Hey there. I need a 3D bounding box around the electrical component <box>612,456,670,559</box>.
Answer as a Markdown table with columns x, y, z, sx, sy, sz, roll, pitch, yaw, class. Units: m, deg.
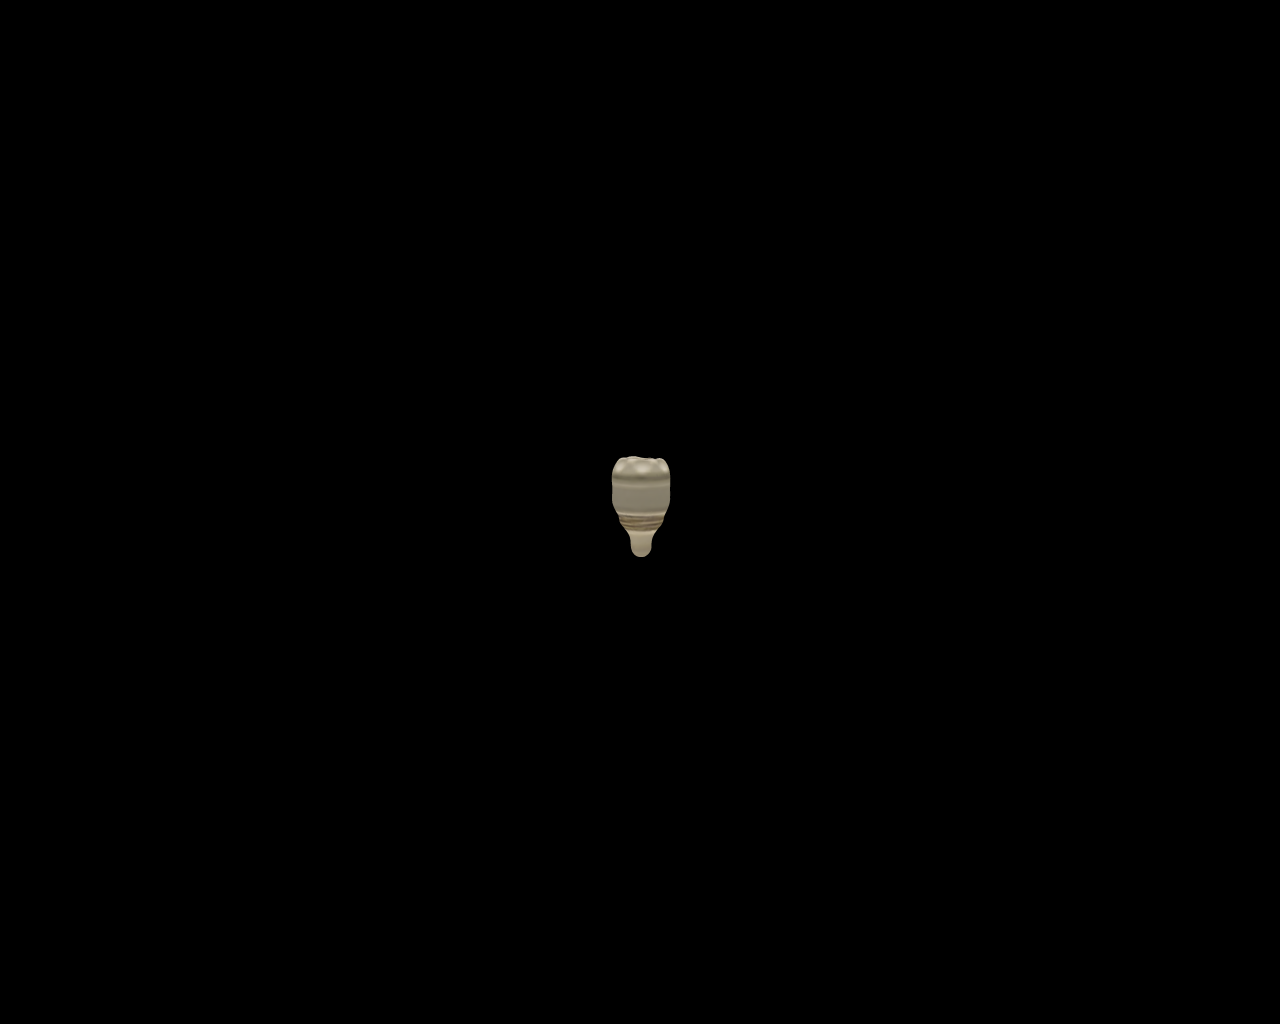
| x | y | z | sx | sy | sz | roll | pitch | yaw | class |
| --- | --- | --- | --- | --- | --- | --- | --- | --- | --- |
| 0.001 | -0.003 | 0.650 | 0.035 | 0.061 | 0.035 | 0 | 7 | 0 | electrical component |
